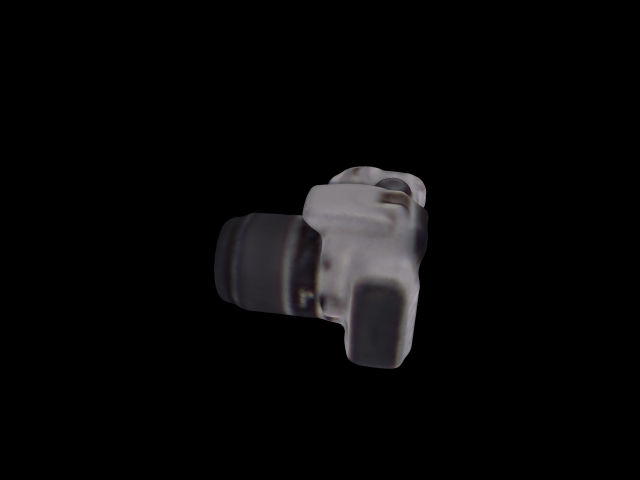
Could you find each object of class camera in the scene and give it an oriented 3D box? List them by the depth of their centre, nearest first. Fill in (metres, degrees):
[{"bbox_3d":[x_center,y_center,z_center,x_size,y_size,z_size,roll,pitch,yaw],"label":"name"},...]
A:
[{"bbox_3d":[0.004,0.001,0.400,0.136,0.101,0.143,5,36,7],"label":"camera"}]
